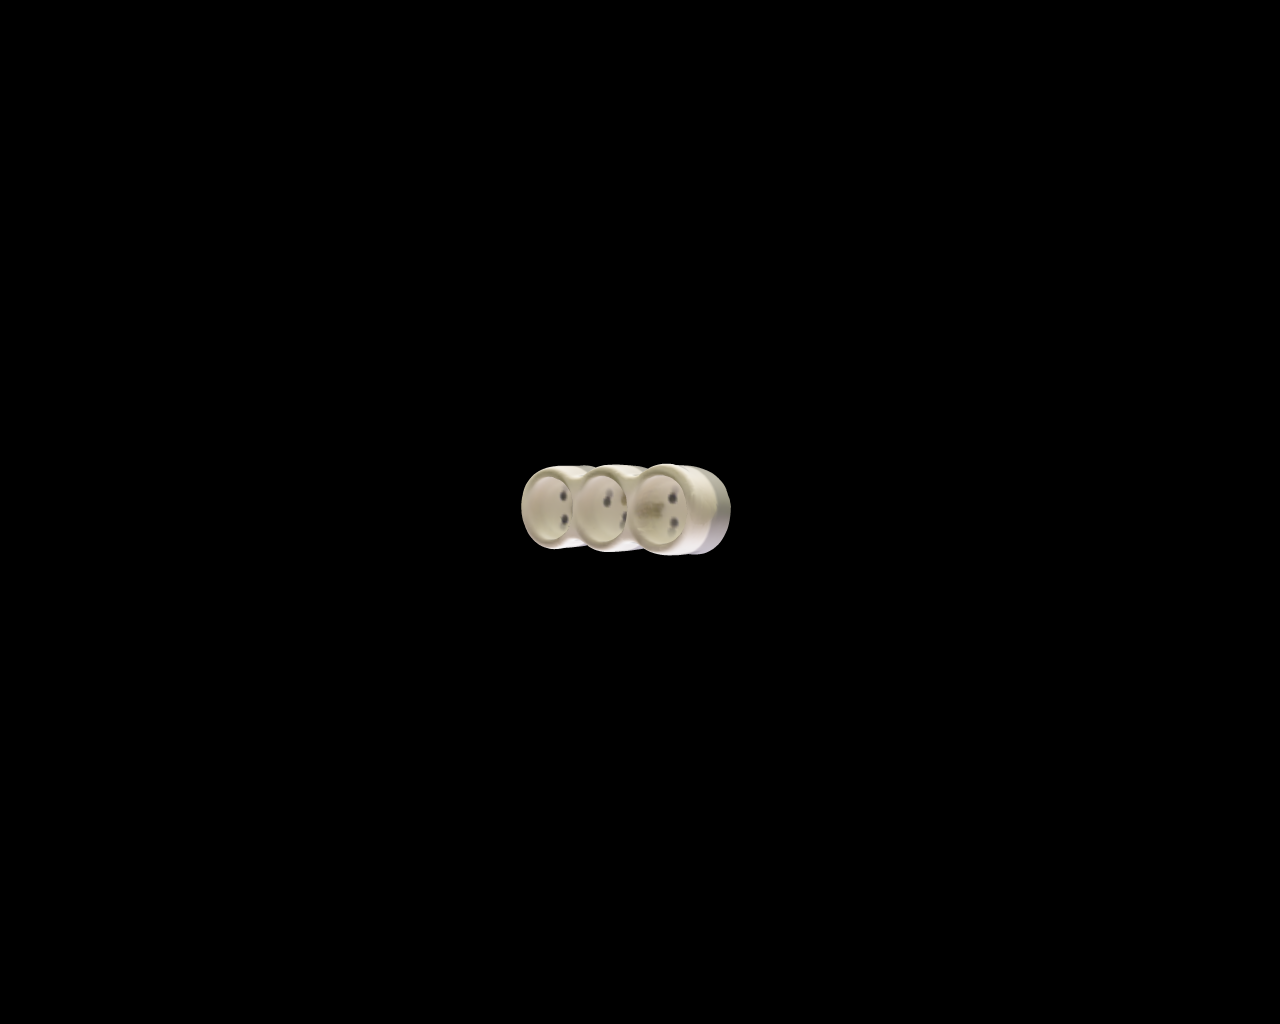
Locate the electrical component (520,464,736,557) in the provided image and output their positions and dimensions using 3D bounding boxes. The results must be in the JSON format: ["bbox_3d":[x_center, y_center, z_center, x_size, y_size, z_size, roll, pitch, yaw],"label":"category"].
[{"bbox_3d":[0.001,-0.003,0.650,0.138,0.052,0.074,2,3,40],"label":"electrical component"}]
